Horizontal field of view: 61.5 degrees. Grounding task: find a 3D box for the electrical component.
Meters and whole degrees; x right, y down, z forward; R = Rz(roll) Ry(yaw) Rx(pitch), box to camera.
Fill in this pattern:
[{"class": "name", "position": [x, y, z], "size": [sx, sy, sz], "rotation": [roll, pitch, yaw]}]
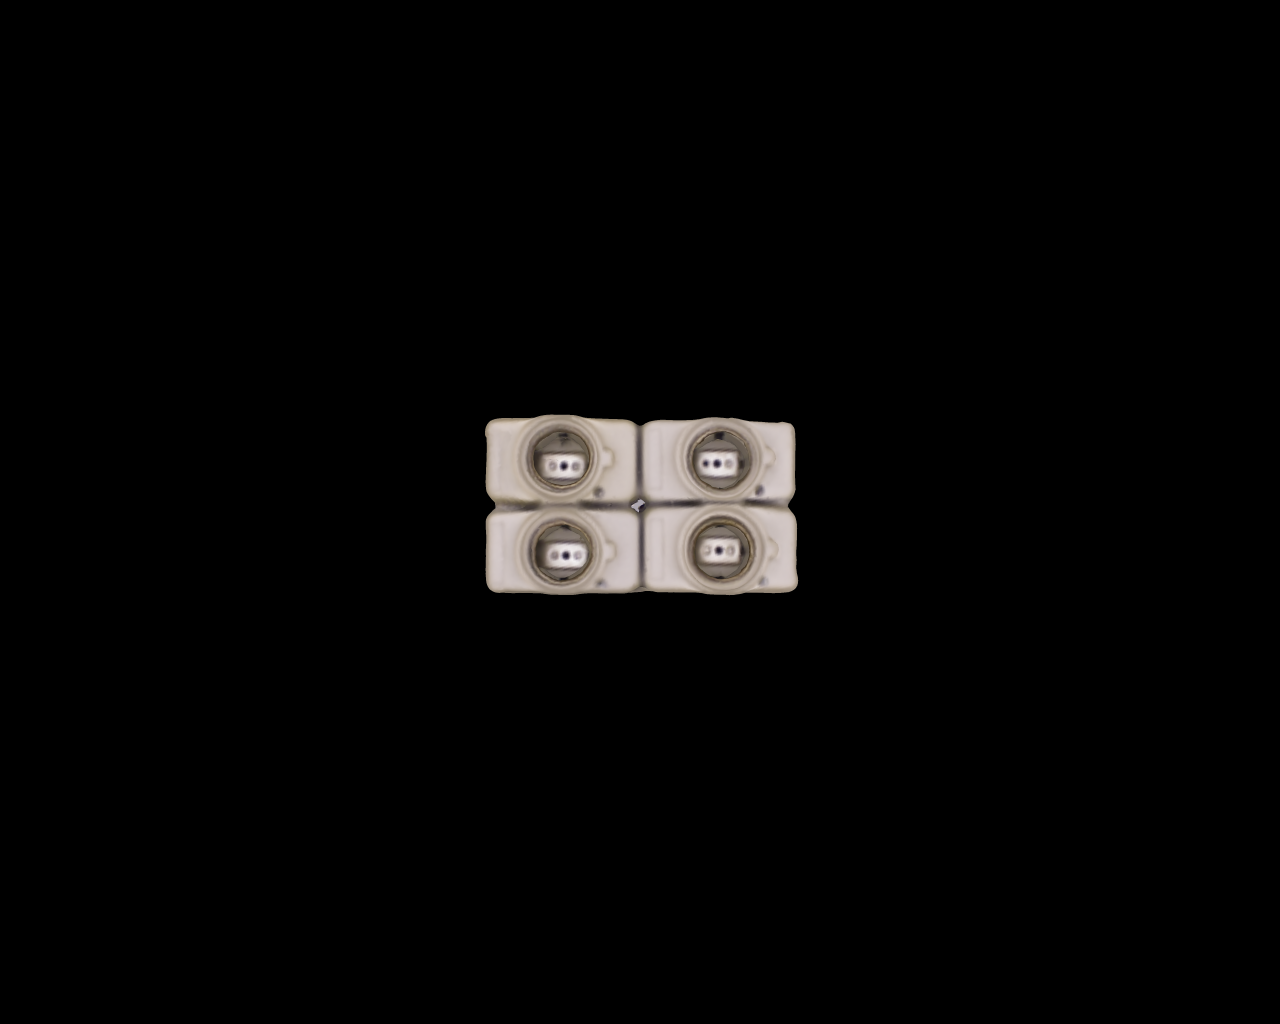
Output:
[{"class": "electrical component", "position": [0.001, -0.003, 0.650], "size": [0.186, 0.105, 0.060], "rotation": [0, -4, 0]}]
